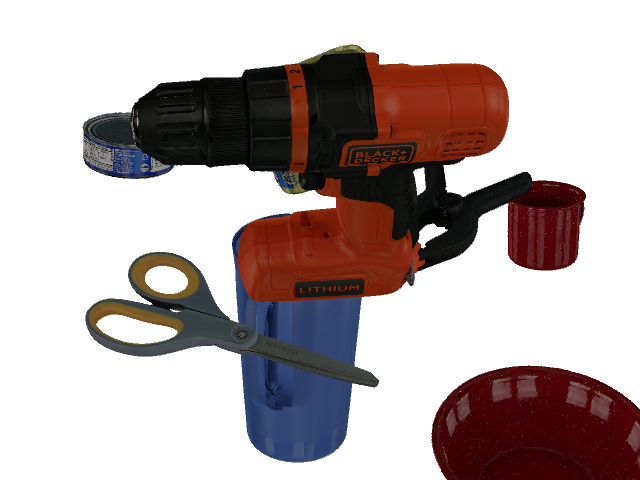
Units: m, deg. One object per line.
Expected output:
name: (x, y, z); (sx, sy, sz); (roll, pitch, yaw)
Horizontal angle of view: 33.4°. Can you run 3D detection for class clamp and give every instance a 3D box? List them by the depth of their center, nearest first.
clamp: (0.124, -0.039, 1.089); (0.120, 0.039, 0.171); (28, 53, 30)

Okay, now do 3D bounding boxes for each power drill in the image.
power drill: (-0.005, -0.028, 0.578); (0.184, 0.057, 0.188); (-2, -26, -7)

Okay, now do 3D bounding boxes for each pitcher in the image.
pitcher: (-0.027, 0.107, 1.086); (0.149, 0.243, 0.145); (-10, 29, -22)

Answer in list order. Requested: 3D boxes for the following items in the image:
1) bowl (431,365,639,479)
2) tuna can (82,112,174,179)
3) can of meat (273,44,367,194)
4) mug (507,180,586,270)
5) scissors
bowl: (0.160, 0.162, 0.768); (0.162, 0.055, 0.162); (-1, 35, 1)
tuna can: (-0.174, -0.087, 0.976); (0.086, 0.034, 0.086); (6, 25, -3)
can of meat: (-0.001, -0.095, 0.846); (0.102, 0.084, 0.057); (-23, 28, -7)
mug: (0.269, -0.020, 1.254); (0.117, 0.081, 0.093); (-23, 30, -38)
scissors: (-0.058, 0.052, 0.731); (0.202, 0.096, 0.016); (5, -42, 3)
